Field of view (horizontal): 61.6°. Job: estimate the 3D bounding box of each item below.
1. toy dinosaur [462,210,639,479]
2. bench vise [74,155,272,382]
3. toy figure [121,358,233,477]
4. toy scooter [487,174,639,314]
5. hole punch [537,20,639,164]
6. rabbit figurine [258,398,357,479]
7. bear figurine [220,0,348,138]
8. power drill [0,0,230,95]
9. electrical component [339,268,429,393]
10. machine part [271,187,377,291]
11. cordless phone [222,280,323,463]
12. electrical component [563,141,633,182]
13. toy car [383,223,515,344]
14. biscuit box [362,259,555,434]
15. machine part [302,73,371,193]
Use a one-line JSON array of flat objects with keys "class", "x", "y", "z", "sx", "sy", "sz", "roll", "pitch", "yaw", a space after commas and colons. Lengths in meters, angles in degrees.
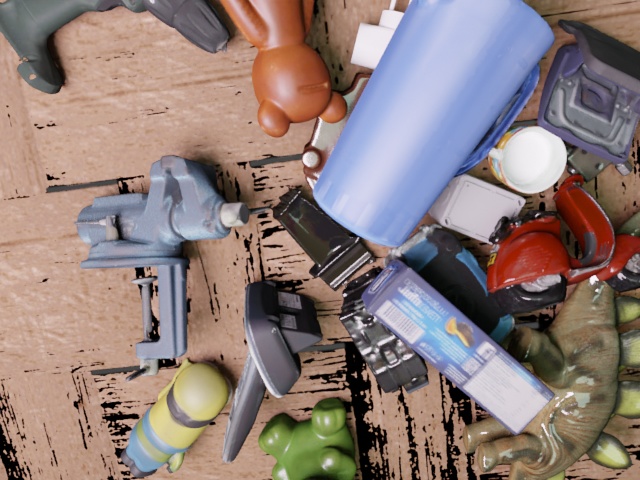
[{"class": "toy dinosaur", "x": 0.304, "y": 0.152, "z": 0.647, "sx": 0.199, "sy": 0.105, "sz": 0.470, "roll": 13, "pitch": 104, "yaw": -7}, {"class": "bench vise", "x": -0.176, "y": 0.033, "z": 0.611, "sx": 0.224, "sy": 0.129, "sz": 0.240, "roll": -3, "pitch": 87, "yaw": 11}, {"class": "toy figure", "x": -0.184, "y": 0.233, "z": 0.688, "sx": 0.082, "sy": 0.089, "sz": 0.180, "roll": 41, "pitch": 100, "yaw": -15}, {"class": "toy scooter", "x": 0.253, "y": -0.001, "z": 0.568, "sx": 0.184, "sy": 0.075, "sz": 0.135, "roll": -11, "pitch": 74, "yaw": -8}, {"class": "hole punch", "x": 0.299, "y": -0.155, "z": 0.567, "sx": 0.142, "sy": 0.116, "sz": 0.092, "roll": 23, "pitch": 135, "yaw": -1}, {"class": "rabbit figurine", "x": -0.011, "y": 0.305, "z": 0.657, "sx": 0.121, "sy": 0.170, "sz": 0.159, "roll": -13, "pitch": 103, "yaw": 6}, {"class": "bear figurine", "x": -0.051, "y": -0.207, "z": 0.542, "sx": 0.120, "sy": 0.132, "sz": 0.195, "roll": -25, "pitch": 115, "yaw": -29}, {"class": "power drill", "x": -0.239, "y": -0.247, "z": 0.573, "sx": 0.207, "sy": 0.086, "sz": 0.232, "roll": -34, "pitch": 99, "yaw": 14}, {"class": "electrical component", "x": 0.080, "y": 0.111, "z": 0.633, "sx": 0.058, "sy": 0.115, "sz": 0.134, "roll": -30, "pitch": 102, "yaw": 13}, {"class": "machine part", "x": -0.001, "y": -0.002, "z": 0.644, "sx": 0.084, "sy": 0.039, "sz": 0.138, "roll": -36, "pitch": 110, "yaw": 15}, {"class": "cordless phone", "x": -0.073, "y": 0.154, "z": 0.633, "sx": 0.089, "sy": 0.147, "sz": 0.184, "roll": 19, "pitch": 103, "yaw": -12}, {"class": "electrical component", "x": 0.313, "y": -0.099, "z": 0.618, "sx": 0.094, "sy": 0.021, "sz": 0.063, "roll": 43, "pitch": 102, "yaw": -9}, {"class": "toy car", "x": 0.136, "y": 0.060, "z": 0.622, "sx": 0.109, "sy": 0.103, "sz": 0.161, "roll": -39, "pitch": 97, "yaw": -3}, {"class": "biscuit box", "x": 0.136, "y": 0.104, "z": 0.542, "sx": 0.202, "sy": 0.063, "sz": 0.059, "roll": 41, "pitch": 95, "yaw": -7}, {"class": "machine part", "x": 0.066, "y": -0.102, "z": 0.610, "sx": 0.179, "sy": 0.056, "sz": 0.179, "roll": 0, "pitch": 104, "yaw": 1}]
